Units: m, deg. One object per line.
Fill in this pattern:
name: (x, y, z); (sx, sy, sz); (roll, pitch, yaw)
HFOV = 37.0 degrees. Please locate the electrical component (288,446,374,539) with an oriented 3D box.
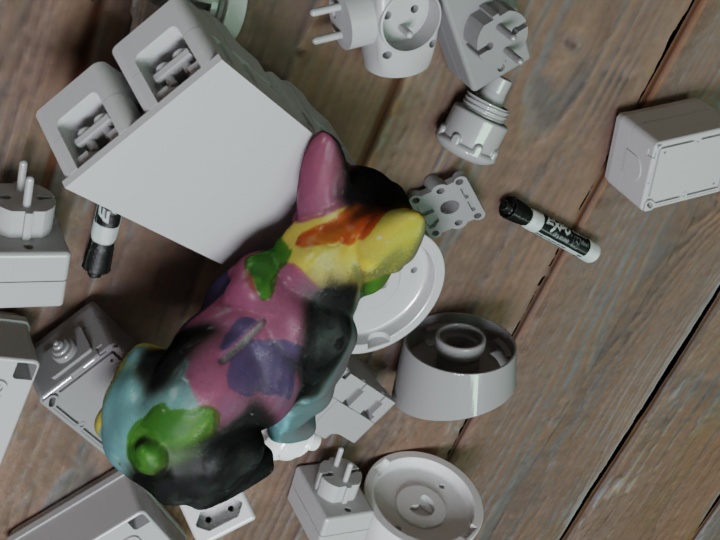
electrical component: (-0.021, 0.185, 0.908); (0.047, 0.065, 0.076); (-2, 125, -29)

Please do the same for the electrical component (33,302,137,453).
electrical component: (-0.180, 0.069, 0.728); (0.062, 0.061, 0.096); (-38, 135, -3)

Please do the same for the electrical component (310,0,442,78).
electrical component: (0.006, -0.159, 0.671); (0.079, 0.044, 0.077); (-17, 131, -17)

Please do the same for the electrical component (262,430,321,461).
electrical component: (-0.057, 0.132, 0.862); (0.062, 0.048, 0.048); (24, 110, -47)

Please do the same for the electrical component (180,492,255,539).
electrical component: (-0.120, 0.166, 0.837); (0.047, 0.083, 0.075); (-25, 171, -11)

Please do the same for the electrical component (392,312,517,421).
electrical component: (0.077, 0.079, 0.864); (0.099, 0.099, 0.064); (-11, 122, -23)

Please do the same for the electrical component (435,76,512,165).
electrical component: (0.085, -0.108, 0.758); (0.048, 0.048, 0.062); (15, 109, -37)

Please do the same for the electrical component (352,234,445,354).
electrical component: (0.000, 0.000, 0.780); (0.108, 0.060, 0.108); (-16, 131, -20)

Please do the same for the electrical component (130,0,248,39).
electrical component: (-0.097, -0.156, 0.614); (0.055, 0.048, 0.066); (7, 121, -25)

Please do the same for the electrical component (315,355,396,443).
electrical component: (-0.025, 0.093, 0.845); (0.056, 0.050, 0.089); (-45, 134, 7)

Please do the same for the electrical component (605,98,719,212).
electrical component: (0.249, -0.095, 0.850); (0.096, 0.061, 0.061); (-14, 130, -21)

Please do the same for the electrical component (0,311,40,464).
electrical component: (-0.275, 0.079, 0.684); (0.109, 0.056, 0.108); (10, 118, -35)

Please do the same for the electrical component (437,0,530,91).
electrical component: (0.083, -0.157, 0.696); (0.047, 0.075, 0.083); (-32, 134, -5)

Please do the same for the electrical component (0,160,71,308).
electrical component: (-0.202, -0.027, 0.638); (0.047, 0.065, 0.076); (-1, 125, -30)

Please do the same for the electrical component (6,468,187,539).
electrical component: (-0.199, 0.223, 0.841); (0.109, 0.056, 0.108); (-31, 134, -6)

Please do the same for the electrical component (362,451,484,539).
electrical component: (0.049, 0.221, 0.952); (0.108, 0.108, 0.060); (-5, 132, -27)

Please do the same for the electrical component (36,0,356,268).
electrical component: (-0.087, -0.073, 0.634); (0.105, 0.060, 0.186); (-37, 155, 11)
